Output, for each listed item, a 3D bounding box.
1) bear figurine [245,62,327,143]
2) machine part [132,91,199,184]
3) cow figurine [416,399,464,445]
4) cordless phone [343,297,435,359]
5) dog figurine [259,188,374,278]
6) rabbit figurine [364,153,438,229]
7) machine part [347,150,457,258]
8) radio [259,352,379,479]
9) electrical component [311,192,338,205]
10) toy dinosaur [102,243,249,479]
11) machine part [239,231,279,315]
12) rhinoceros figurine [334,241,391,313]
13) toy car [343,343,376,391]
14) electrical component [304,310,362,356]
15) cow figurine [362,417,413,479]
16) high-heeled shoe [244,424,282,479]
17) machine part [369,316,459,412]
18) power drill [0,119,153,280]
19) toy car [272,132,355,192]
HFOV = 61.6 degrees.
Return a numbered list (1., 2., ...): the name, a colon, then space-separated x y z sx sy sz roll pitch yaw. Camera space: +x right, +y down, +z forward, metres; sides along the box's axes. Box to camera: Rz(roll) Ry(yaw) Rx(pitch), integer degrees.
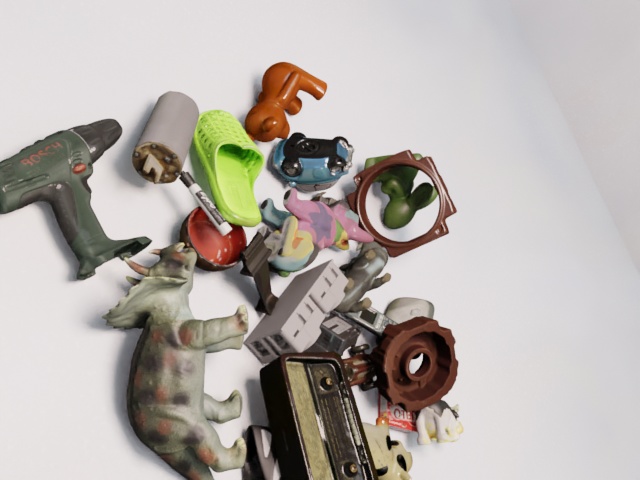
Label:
1. bear figurine: -0.076 -0.258 1.077 0.132 0.120 0.196 31 53 -34
2. machine part: -0.245 -0.168 0.869 0.079 0.079 0.243 35 32 -27
3. cow figurine: 0.243 0.361 1.094 0.167 0.068 0.098 24 54 -59
4. cordless phone: 0.137 0.155 1.110 0.184 0.088 0.146 33 49 -5
5. dog figurine: -0.002 -0.003 1.020 0.219 0.108 0.191 22 59 -34
6. rabbit figurine: 0.193 -0.111 1.253 0.121 0.159 0.170 -5 92 -66
7. machine part: 0.174 -0.077 1.154 0.201 0.201 0.087 66 17 3
8. radio: -0.002 0.288 0.813 0.131 0.073 0.229 5 58 -40
9. electrical component: 0.025 -0.058 1.129 0.102 0.045 0.078 18 87 -34
10. toy dinosaur: -0.196 0.198 0.733 0.192 0.131 0.404 2 83 -10
11. machine part: -0.101 0.060 0.903 0.084 0.039 0.138 -66 152 -55
12. rhinoceros figurine: 0.081 0.072 1.063 0.073 0.112 0.190 45 50 -9
13. toy car: 0.043 0.245 0.987 0.202 0.053 0.089 -2 69 -43
14. electrical component: 0.013 0.175 0.961 0.075 0.047 0.119 31 22 28
15. cow figurine: 0.093 0.380 0.943 0.194 0.085 0.127 25 48 -36
16. high-heeled shoe: -0.097 0.391 0.762 0.145 0.086 0.249 47 41 -11
17. machine part: 0.179 0.230 1.011 0.179 0.056 0.179 -3 97 -24
18. power drill: -0.329 -0.061 0.766 0.232 0.086 0.207 -37 101 -47
19. toy car: -0.011 -0.150 1.089 0.102 0.162 0.109 85 9 -49
